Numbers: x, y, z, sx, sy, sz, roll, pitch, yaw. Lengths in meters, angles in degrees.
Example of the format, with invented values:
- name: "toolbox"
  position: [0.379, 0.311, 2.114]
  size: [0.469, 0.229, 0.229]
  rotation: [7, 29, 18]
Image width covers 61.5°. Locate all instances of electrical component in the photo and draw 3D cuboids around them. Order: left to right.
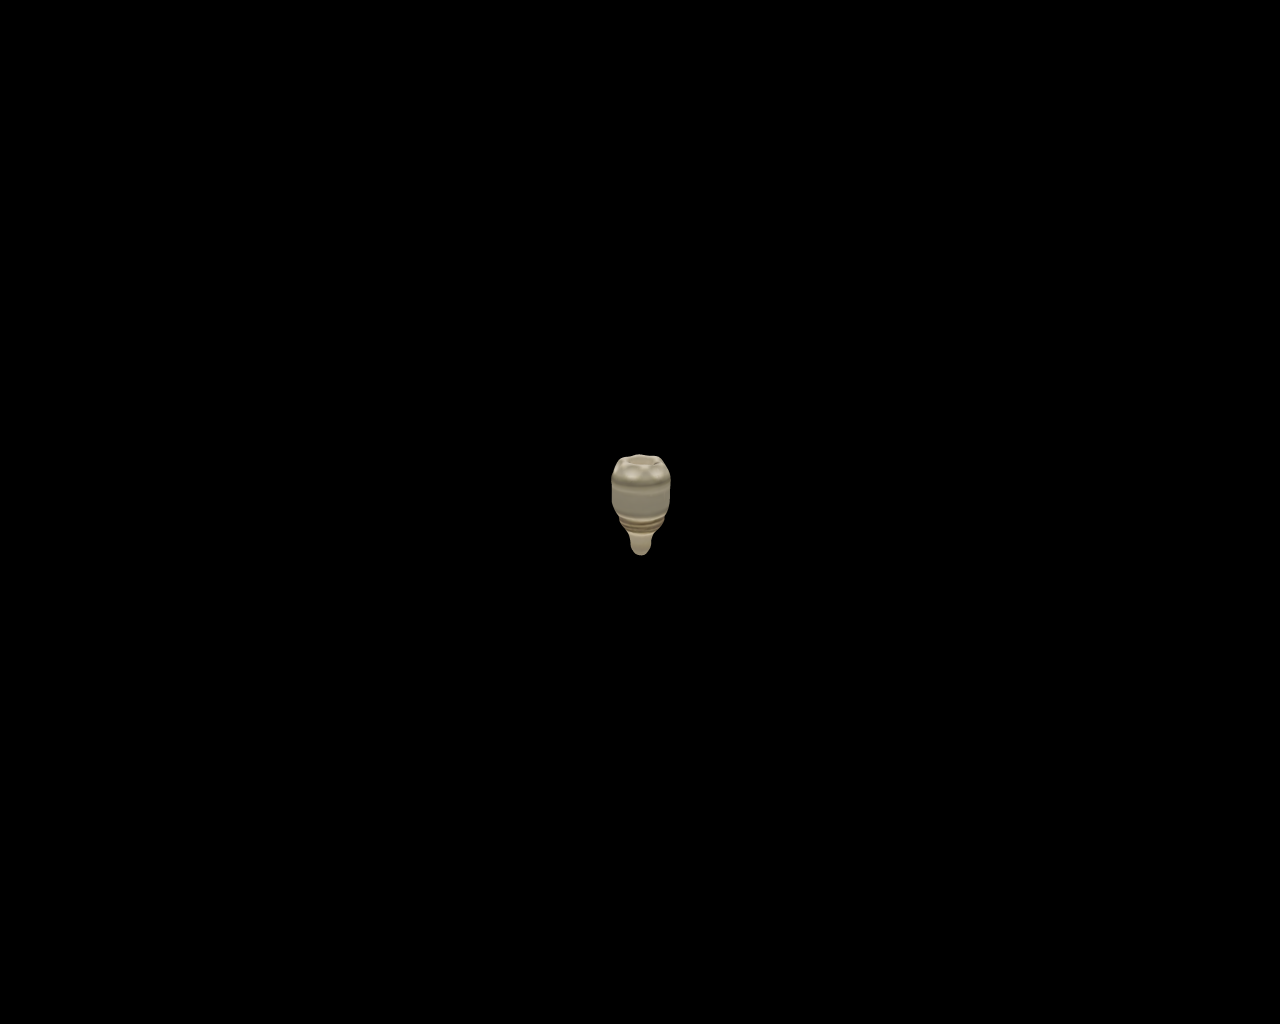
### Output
- name: "electrical component"
  position: [0.001, -0.003, 0.650]
  size: [0.035, 0.061, 0.035]
  rotation: [0, 18, 0]
